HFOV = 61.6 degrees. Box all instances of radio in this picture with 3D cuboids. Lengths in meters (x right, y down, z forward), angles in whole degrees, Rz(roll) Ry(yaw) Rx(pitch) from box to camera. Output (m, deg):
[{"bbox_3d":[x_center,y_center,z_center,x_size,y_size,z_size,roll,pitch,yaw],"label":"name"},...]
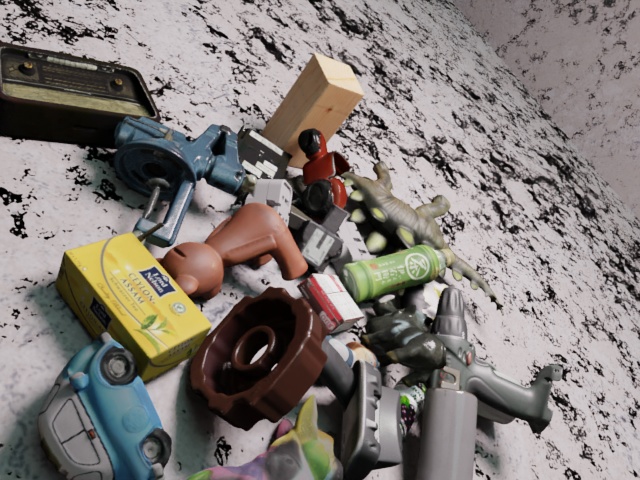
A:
[{"bbox_3d":[-0.373,-0.214,0.813,0.229,0.073,0.131,0,54,-42],"label":"radio"}]

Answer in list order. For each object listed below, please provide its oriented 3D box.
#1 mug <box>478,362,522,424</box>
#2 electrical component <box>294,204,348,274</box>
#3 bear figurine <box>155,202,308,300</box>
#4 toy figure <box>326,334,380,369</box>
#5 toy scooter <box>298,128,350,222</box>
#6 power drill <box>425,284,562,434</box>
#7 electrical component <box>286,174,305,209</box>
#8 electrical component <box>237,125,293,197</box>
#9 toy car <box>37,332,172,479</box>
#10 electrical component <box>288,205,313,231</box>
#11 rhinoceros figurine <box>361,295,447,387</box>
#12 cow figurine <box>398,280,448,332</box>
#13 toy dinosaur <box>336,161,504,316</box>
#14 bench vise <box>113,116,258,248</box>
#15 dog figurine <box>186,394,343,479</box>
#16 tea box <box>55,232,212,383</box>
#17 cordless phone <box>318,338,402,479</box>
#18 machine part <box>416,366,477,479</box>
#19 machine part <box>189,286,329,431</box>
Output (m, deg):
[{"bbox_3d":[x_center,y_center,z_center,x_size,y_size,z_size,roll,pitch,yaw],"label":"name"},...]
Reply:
[{"bbox_3d":[0.283,0.252,0.934,0.107,0.080,0.110,22,44,-14],"label":"mug"},{"bbox_3d":[-0.002,-0.003,0.904,0.075,0.048,0.119,29,80,-14],"label":"electrical component"},{"bbox_3d":[-0.132,0.035,0.767,0.196,0.120,0.131,-42,129,-28],"label":"bear figurine"},{"bbox_3d":[0.034,0.180,0.804,0.154,0.058,0.064,19,81,-30],"label":"toy figure"},{"bbox_3d":[0.017,-0.115,1.021,0.135,0.075,0.184,17,61,-60],"label":"toy scooter"},{"bbox_3d":[0.271,0.204,0.860,0.207,0.086,0.232,18,74,0],"label":"power drill"},{"bbox_3d":[-0.043,-0.092,1.030,0.063,0.021,0.094,42,37,1],"label":"electrical component"},{"bbox_3d":[-0.122,-0.134,0.972,0.115,0.058,0.134,32,38,-10],"label":"electrical component"},{"bbox_3d":[-0.223,0.184,0.537,0.103,0.109,0.161,-21,77,-34],"label":"toy car"},{"bbox_3d":[-0.047,-0.029,0.949,0.102,0.045,0.078,27,11,-23],"label":"electrical component"},{"bbox_3d":[0.128,0.149,0.854,0.073,0.112,0.190,56,-6,-23],"label":"rhinoceros figurine"},{"bbox_3d":[0.183,0.133,0.971,0.098,0.068,0.167,28,35,-9],"label":"cow figurine"},{"bbox_3d":[0.189,-0.017,1.103,0.471,0.105,0.198,31,45,1],"label":"toy dinosaur"},{"bbox_3d":[-0.208,-0.077,0.786,0.223,0.129,0.241,29,49,-24],"label":"bench vise"},{"bbox_3d":[-0.065,0.263,0.593,0.191,0.108,0.219,31,34,-10],"label":"dog figurine"},{"bbox_3d":[-0.225,0.079,0.644,0.170,0.068,0.098,43,35,15],"label":"tea box"},{"bbox_3d":[0.028,0.204,0.689,0.184,0.089,0.147,53,28,-32],"label":"cordless phone"},{"bbox_3d":[0.177,0.299,0.750,0.079,0.079,0.243,25,60,-21],"label":"machine part"},{"bbox_3d":[-0.072,0.139,0.648,0.056,0.179,0.179,51,29,-33],"label":"machine part"}]
